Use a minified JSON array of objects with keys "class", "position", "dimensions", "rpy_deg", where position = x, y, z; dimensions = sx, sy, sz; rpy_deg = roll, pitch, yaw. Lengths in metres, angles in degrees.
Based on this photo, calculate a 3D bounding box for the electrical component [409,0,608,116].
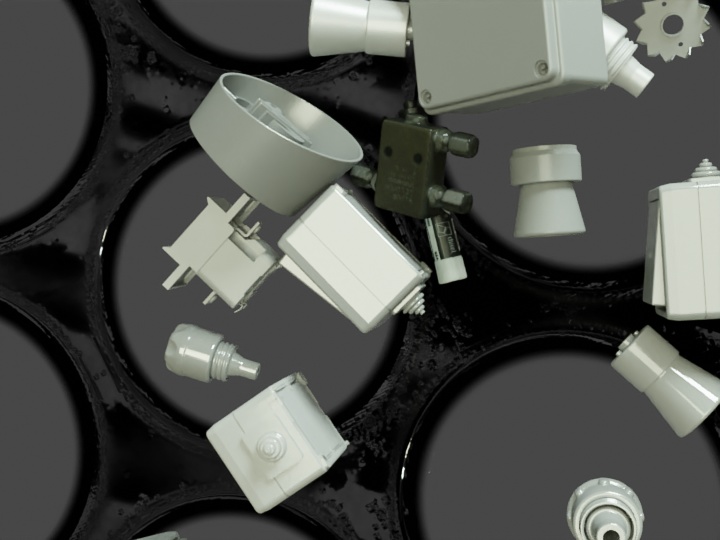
[{"class":"electrical component","position":[0.087,-0.155,0.649],"dimensions":[0.109,0.056,0.108],"rpy_deg":[-5,90,47]}]

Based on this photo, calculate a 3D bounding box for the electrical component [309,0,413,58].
[{"class":"electrical component","position":[0.002,-0.157,0.695],"dimensions":[0.065,0.044,0.044],"rpy_deg":[6,92,4]}]

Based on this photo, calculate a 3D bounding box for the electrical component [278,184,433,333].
[{"class":"electrical component","position":[0.000,0.000,0.687],"dimensions":[0.061,0.062,0.096],"rpy_deg":[-45,85,7]}]

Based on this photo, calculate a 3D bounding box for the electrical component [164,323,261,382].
[{"class":"electrical component","position":[-0.097,0.059,0.717],"dimensions":[0.061,0.035,0.035],"rpy_deg":[17,94,6]}]

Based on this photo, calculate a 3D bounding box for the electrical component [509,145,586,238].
[{"class":"electrical component","position":[0.118,-0.049,0.676],"dimensions":[0.045,0.045,0.055],"rpy_deg":[-4,90,9]}]

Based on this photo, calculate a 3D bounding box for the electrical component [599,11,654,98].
[{"class":"electrical component","position":[0.153,-0.132,0.670],"dimensions":[0.062,0.043,0.043],"rpy_deg":[37,96,5]}]

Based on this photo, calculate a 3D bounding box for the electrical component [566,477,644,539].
[{"class":"electrical component","position":[0.153,0.158,0.666],"dimensions":[0.048,0.062,0.048],"rpy_deg":[0,91,9]}]

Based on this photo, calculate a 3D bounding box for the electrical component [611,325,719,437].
[{"class":"electrical component","position":[0.190,0.066,0.670],"dimensions":[0.065,0.044,0.044],"rpy_deg":[43,97,11]}]

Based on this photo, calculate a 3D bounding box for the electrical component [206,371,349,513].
[{"class":"electrical component","position":[-0.055,0.110,0.680],"dimensions":[0.061,0.096,0.061],"rpy_deg":[-35,86,8]}]

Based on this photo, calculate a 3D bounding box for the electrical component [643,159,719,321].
[{"class":"electrical component","position":[0.204,-0.019,0.655],"dimensions":[0.061,0.062,0.096],"rpy_deg":[-4,90,9]}]

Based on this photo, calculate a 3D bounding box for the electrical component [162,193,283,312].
[{"class":"electrical component","position":[-0.087,-0.010,0.710],"dimensions":[0.064,0.042,0.081],"rpy_deg":[43,97,2]}]

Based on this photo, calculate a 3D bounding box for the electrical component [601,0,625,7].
[{"class":"electrical component","position":[0.167,-0.211,0.664],"dimensions":[0.066,0.047,0.076],"rpy_deg":[-15,89,9]}]

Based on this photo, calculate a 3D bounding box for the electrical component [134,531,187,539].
[{"class":"electrical component","position":[-0.145,0.213,0.695],"dimensions":[0.061,0.096,0.061],"rpy_deg":[-16,89,9]}]

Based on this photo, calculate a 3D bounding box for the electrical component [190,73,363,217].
[{"class":"electrical component","position":[-0.055,-0.083,0.678],"dimensions":[0.099,0.099,0.064],"rpy_deg":[46,103,5]}]
